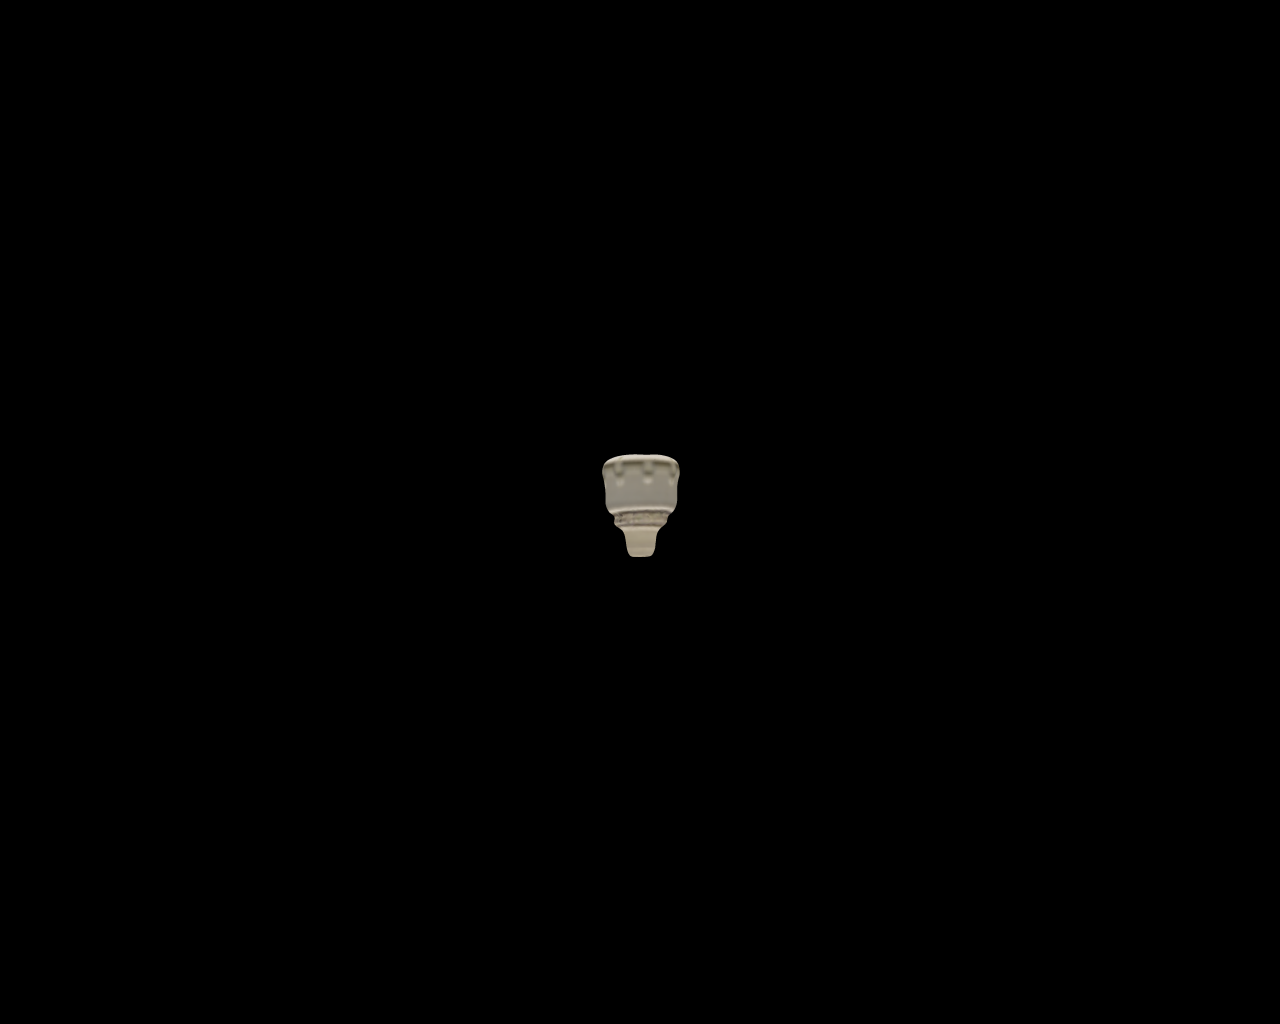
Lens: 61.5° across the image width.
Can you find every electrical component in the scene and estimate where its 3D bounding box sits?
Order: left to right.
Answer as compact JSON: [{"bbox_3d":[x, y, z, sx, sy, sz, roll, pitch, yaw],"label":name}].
[{"bbox_3d":[0.001,-0.003,0.650,0.048,0.062,0.048,0,-6,0],"label":"electrical component"}]
